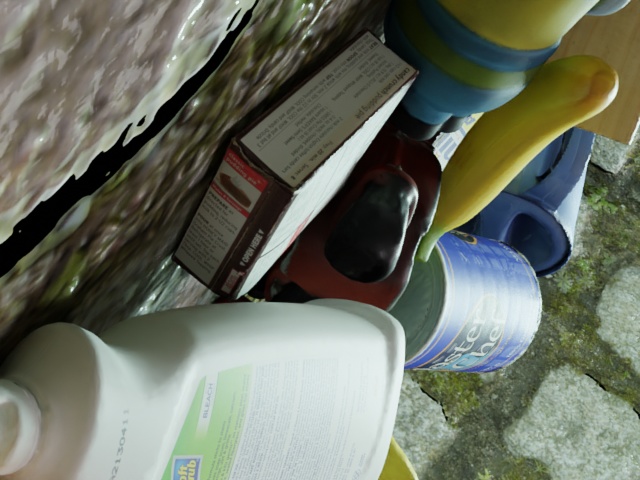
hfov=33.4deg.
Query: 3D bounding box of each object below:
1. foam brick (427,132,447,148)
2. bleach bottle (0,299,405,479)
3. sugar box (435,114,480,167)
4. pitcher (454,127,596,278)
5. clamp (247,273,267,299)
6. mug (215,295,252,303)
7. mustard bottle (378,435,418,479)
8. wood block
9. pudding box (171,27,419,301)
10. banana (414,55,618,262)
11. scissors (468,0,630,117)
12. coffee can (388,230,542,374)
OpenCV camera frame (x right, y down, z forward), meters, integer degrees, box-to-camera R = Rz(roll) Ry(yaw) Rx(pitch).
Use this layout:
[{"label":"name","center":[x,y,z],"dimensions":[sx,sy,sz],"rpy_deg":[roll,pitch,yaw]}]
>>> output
[{"label":"foam brick","center":[0.066,-0.091,0.681],"dimensions":[0.078,0.051,0.053],"rpy_deg":[-49,174,-27]},{"label":"bleach bottle","center":[-0.049,0.066,0.437],"dimensions":[0.250,0.068,0.102],"rpy_deg":[15,83,-60]},{"label":"sugar box","center":[0.112,-0.099,0.796],"dimensions":[0.176,0.048,0.093],"rpy_deg":[-51,131,-30]},{"label":"pitcher","center":[0.183,-0.100,0.929],"dimensions":[0.145,0.149,0.242],"rpy_deg":[60,43,-49]},{"label":"clamp","center":[-0.005,0.001,0.765],"dimensions":[0.120,0.039,0.171],"rpy_deg":[-45,167,-5]},{"label":"mug","center":[-0.057,0.096,0.714],"dimensions":[0.117,0.081,0.093],"rpy_deg":[-56,173,37]},{"label":"mustard bottle","center":[0.021,0.147,0.735],"dimensions":[0.058,0.096,0.191],"rpy_deg":[-52,174,-4]},{"label":"wood block","center":[0.186,-0.171,0.660],"dimensions":[0.090,0.090,0.206],"rpy_deg":[-30,140,-75]},{"label":"pudding box","center":[-0.011,-0.035,0.487],"dimensions":[0.113,0.039,0.090],"rpy_deg":[-49,175,-42]},{"label":"banana","center":[0.109,-0.053,0.588],"dimensions":[0.198,0.037,0.069],"rpy_deg":[128,-21,-56]},{"label":"scissors","center":[0.120,-0.111,0.553],"dimensions":[0.202,0.016,0.096],"rpy_deg":[110,-20,-44]},{"label":"coffee can","center":[0.078,0.041,0.744],"dimensions":[0.140,0.103,0.103],"rpy_deg":[11,121,-52]}]
